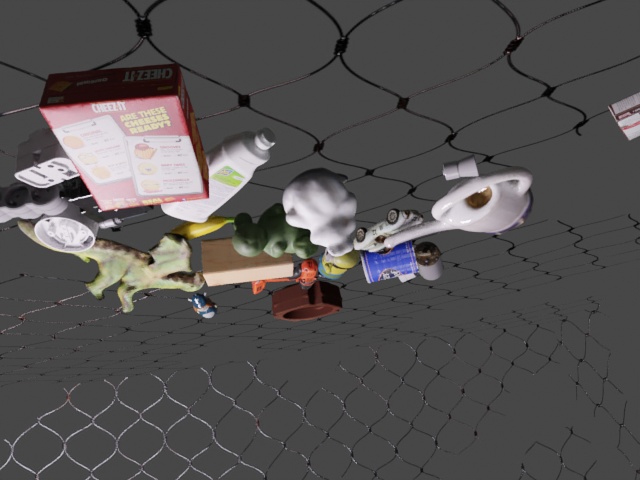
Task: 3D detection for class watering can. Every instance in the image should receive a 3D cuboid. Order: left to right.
[{"bbox_3d":[0.322,-0.060,1.139,0.224,0.106,0.342,9,148,-41],"label":"watering can"}]

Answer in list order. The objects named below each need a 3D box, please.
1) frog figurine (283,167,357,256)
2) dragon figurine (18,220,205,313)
[{"bbox_3d":[0.003,-0.048,0.963,0.137,0.162,0.120,-9,158,0],"label":"frog figurine"},{"bbox_3d":[-0.390,0.032,1.092,0.242,0.125,0.403,-22,146,11],"label":"dragon figurine"}]
